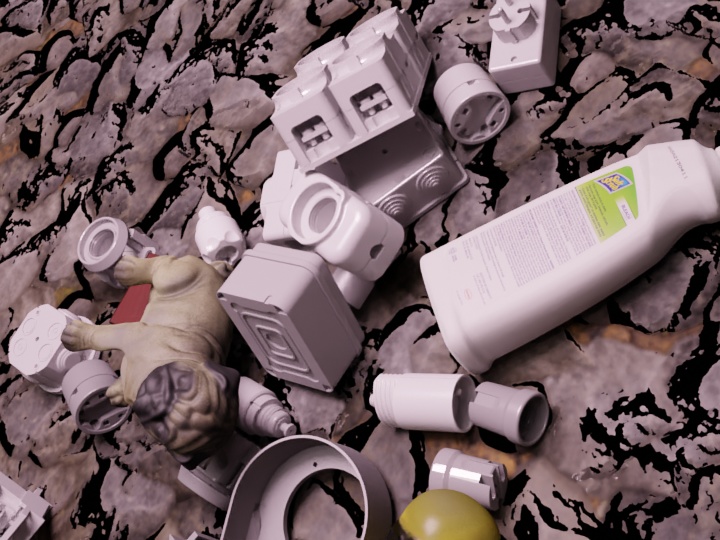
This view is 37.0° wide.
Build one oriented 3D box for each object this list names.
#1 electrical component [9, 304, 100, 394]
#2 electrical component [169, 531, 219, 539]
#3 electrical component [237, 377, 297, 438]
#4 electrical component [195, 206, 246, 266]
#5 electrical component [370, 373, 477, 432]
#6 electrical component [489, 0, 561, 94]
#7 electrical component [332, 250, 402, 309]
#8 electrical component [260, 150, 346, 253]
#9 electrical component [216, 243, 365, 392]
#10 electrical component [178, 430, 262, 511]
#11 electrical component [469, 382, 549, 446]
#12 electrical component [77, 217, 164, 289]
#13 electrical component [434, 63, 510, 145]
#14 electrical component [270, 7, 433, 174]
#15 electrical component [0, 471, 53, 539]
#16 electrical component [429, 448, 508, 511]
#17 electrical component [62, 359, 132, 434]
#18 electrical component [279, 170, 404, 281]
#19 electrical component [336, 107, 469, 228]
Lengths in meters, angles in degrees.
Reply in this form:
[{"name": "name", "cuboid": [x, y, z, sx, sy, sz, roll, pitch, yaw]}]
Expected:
[{"name": "electrical component", "cuboid": [-0.297, 0.076, 1.049, 0.080, 0.051, 0.080, -15, 58, 25]}, {"name": "electrical component", "cuboid": [-0.139, 0.252, 0.857, 0.081, 0.042, 0.064, -48, 51, 1]}, {"name": "electrical component", "cuboid": [-0.083, 0.119, 0.896, 0.078, 0.040, 0.040, 24, 79, 39]}, {"name": "electrical component", "cuboid": [-0.135, -0.034, 1.011, 0.043, 0.043, 0.062, -38, 50, 9]}, {"name": "electrical component", "cuboid": [0.044, 0.101, 0.822, 0.081, 0.043, 0.043, -2, 64, 32]}, {"name": "electrical component", "cuboid": [0.134, -0.207, 0.913, 0.047, 0.076, 0.083, -6, 62, 30]}, {"name": "electrical component", "cuboid": [0.000, 0.000, 0.908, 0.044, 0.044, 0.065, 31, 89, 40]}, {"name": "electrical component", "cuboid": [-0.051, -0.061, 0.964, 0.056, 0.050, 0.089, -7, 64, 34]}, {"name": "electrical component", "cuboid": [-0.053, 0.038, 0.871, 0.078, 0.113, 0.057, 11, 54, 36]}, {"name": "electrical component", "cuboid": [-0.112, 0.160, 0.881, 0.078, 0.058, 0.057, 26, 78, 40]}, {"name": "electrical component", "cuboid": [0.108, 0.103, 0.784, 0.046, 0.040, 0.040, 13, 73, 43]}, {"name": "electrical component", "cuboid": [-0.240, -0.017, 1.060, 0.078, 0.057, 0.058, 3, 67, 34]}, {"name": "electrical component", "cuboid": [0.094, -0.143, 0.918, 0.055, 0.055, 0.047, -35, 47, 12]}, {"name": "electrical component", "cuboid": [-0.005, -0.162, 0.925, 0.105, 0.060, 0.186, -25, 19, 19]}, {"name": "electrical component", "cuboid": [-0.319, 0.216, 0.969, 0.042, 0.064, 0.081, -52, 9, -2]}, {"name": "electrical component", "cuboid": [0.079, 0.152, 0.775, 0.046, 0.040, 0.040, 7, 69, 29]}, {"name": "electrical component", "cuboid": [-0.244, 0.115, 0.992, 0.055, 0.055, 0.047, -47, 46, 2]}, {"name": "electrical component", "cuboid": [-0.019, -0.038, 0.870, 0.095, 0.059, 0.053, 38, 99, 42]}, {"name": "electrical component", "cuboid": [0.033, -0.092, 0.932, 0.100, 0.048, 0.099, -36, 52, 12]}]
